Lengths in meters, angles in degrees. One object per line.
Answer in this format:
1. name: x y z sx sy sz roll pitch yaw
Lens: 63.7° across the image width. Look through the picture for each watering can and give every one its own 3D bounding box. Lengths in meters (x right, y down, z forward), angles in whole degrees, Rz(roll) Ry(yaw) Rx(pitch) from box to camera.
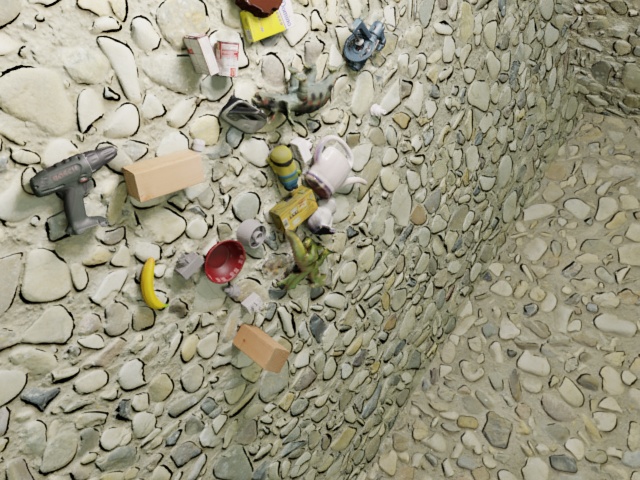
1. watering can: 0.065 -0.249 1.994 0.105 0.226 0.341 26 -15 42

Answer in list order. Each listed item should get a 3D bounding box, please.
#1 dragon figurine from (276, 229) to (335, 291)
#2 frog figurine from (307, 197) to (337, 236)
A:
1. dragon figurine: -0.077 0.102 2.008 0.124 0.242 0.406 36 6 38
2. frog figurine: 0.006 -0.102 2.025 0.121 0.162 0.136 -23 -26 39
